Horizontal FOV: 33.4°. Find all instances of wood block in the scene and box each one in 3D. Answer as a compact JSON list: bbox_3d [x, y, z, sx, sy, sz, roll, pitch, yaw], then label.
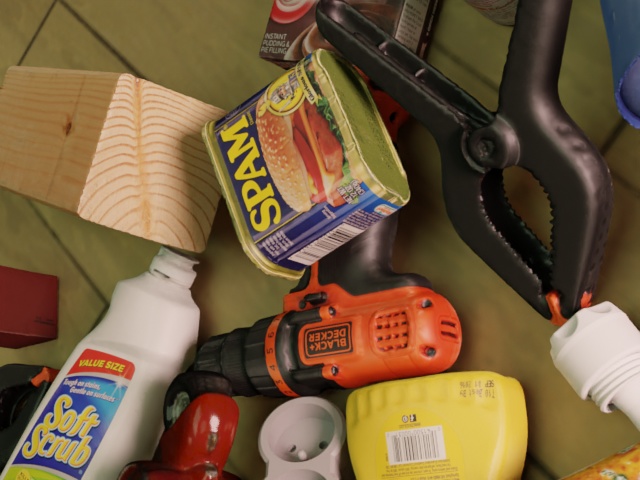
[{"bbox_3d":[-0.151,-0.060,0.721,0.206,0.090,0.091,16,89,55],"label":"wood block"}]

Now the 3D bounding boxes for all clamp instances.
[{"bbox_3d":[-0.258,0.142,0.821,0.171,0.039,0.120,-44,60,14],"label":"clamp"},{"bbox_3d":[0.096,-0.059,0.528,0.165,0.036,0.210,-24,94,48],"label":"clamp"}]

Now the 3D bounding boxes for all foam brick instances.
[{"bbox_3d":[-0.245,0.051,0.808,0.051,0.078,0.053,-14,71,33],"label":"foam brick"}]

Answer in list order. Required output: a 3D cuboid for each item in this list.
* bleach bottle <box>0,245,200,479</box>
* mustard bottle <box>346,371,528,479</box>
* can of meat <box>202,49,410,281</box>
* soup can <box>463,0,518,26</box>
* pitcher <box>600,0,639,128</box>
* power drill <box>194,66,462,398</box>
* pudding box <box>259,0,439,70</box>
[{"bbox_3d":[-0.152,0.120,0.729,0.103,0.068,0.251,27,94,38],"label":"bleach bottle"},{"bbox_3d":[0.065,0.168,0.548,0.096,0.058,0.191,-13,71,29],"label":"mustard bottle"},{"bbox_3d":[-0.007,-0.042,0.586,0.084,0.057,0.102,-32,64,24],"label":"can of meat"},{"bbox_3d":[0.089,-0.165,0.583,0.069,0.102,0.068,-10,73,36],"label":"soup can"},{"bbox_3d":[0.185,-0.184,0.492,0.149,0.144,0.243,-23,63,35],"label":"pitcher"},{"bbox_3d":[-0.004,0.001,0.647,0.185,0.057,0.187,-12,74,34],"label":"power drill"},{"bbox_3d":[0.020,-0.149,0.674,0.114,0.039,0.090,13,87,40],"label":"pudding box"}]
